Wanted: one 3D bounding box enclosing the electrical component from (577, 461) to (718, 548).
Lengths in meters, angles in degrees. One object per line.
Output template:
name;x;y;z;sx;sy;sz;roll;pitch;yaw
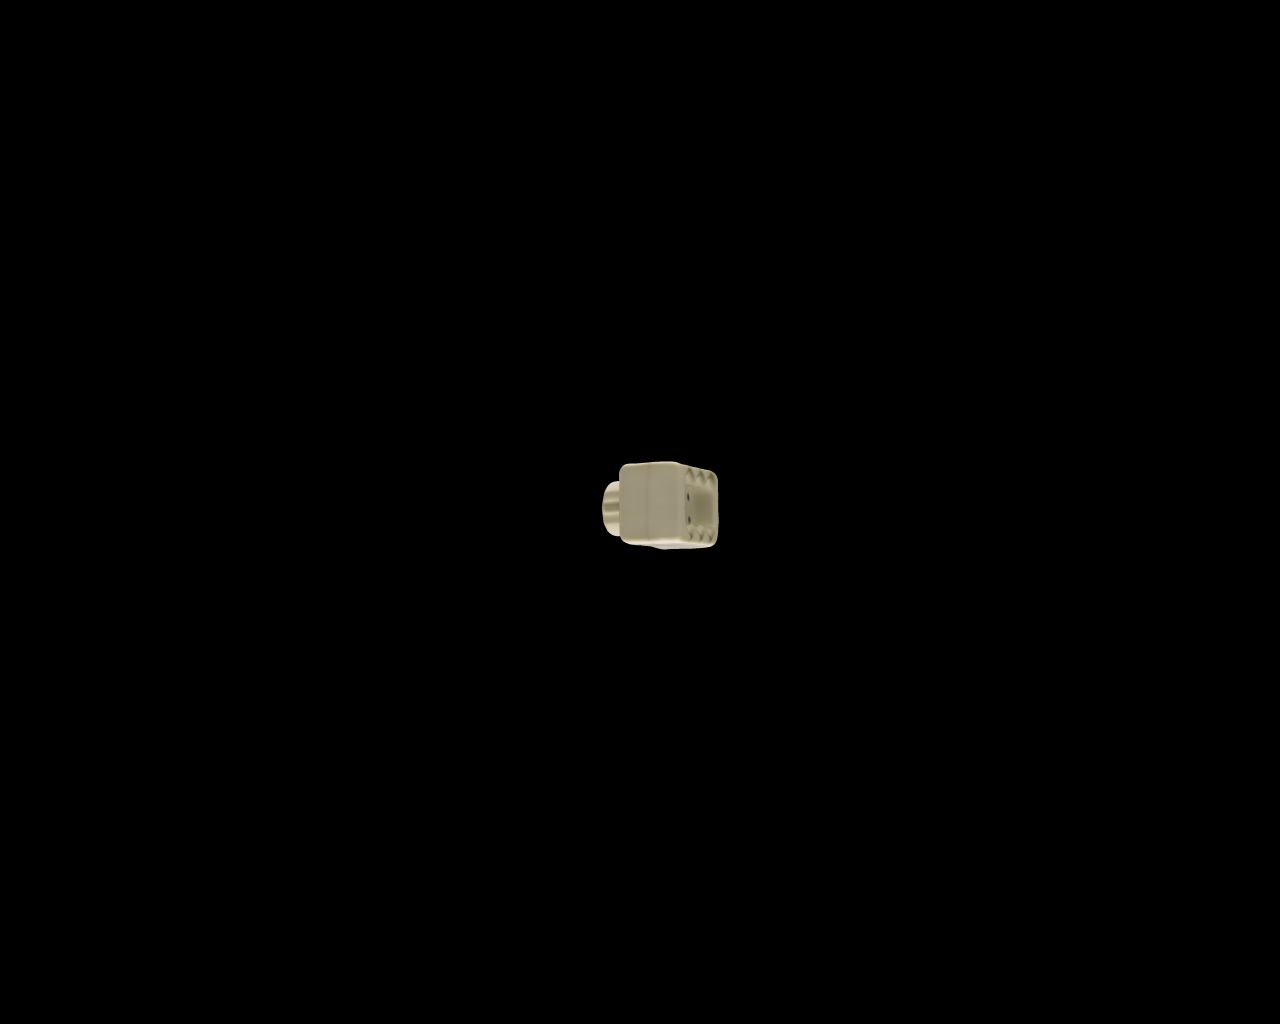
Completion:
electrical component;0.001;-0.003;0.650;0.077;0.047;0.066;-2;-5;24
